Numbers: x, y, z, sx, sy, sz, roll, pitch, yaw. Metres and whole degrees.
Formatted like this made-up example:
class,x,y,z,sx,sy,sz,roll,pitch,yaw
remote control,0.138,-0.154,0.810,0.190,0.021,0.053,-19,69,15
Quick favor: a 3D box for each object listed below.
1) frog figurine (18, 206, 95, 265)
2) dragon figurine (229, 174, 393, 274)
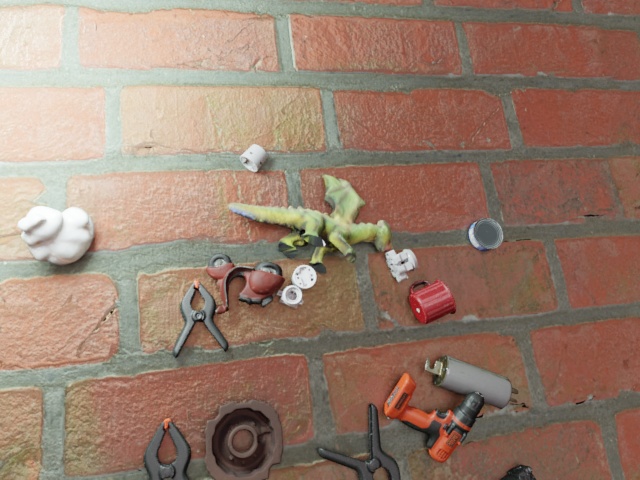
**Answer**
class,x,y,z,sx,sy,sz,roll,pitch,yaw
frog figurine,-0.555,-0.017,1.094,0.139,0.157,0.123,-39,87,-19
dragon figurine,0.004,-0.065,1.282,0.410,0.120,0.248,30,53,-4
